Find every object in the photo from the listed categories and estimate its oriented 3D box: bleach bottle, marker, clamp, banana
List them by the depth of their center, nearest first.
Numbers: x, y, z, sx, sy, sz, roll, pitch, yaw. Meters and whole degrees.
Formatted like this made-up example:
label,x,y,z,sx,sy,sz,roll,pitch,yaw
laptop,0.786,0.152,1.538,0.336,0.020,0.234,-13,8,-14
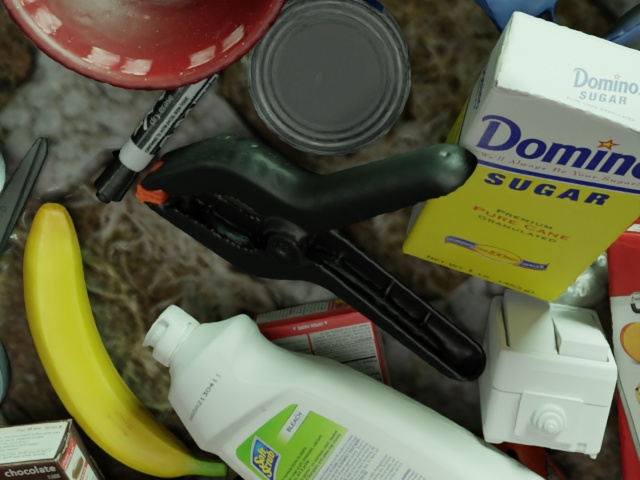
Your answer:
label,x,y,z,sx,sy,sz,roll,pitch,yaw
clamp,-0.004,0.001,0.567,0.210,0.036,0.164,13,141,30
bleach bottle,0.016,0.112,0.582,0.251,0.068,0.103,35,107,6
marker,-0.088,-0.067,0.594,0.020,0.020,0.121,38,110,-8
banana,-0.131,0.073,0.642,0.069,0.037,0.198,-30,105,5

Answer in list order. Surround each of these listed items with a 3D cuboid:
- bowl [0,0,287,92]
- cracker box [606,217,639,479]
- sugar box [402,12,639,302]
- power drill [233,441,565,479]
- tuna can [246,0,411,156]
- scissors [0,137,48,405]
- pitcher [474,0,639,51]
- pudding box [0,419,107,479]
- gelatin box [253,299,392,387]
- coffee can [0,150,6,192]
label,x,y,z,sx,sy,sz,roll,pitch,yaw
bowl,-0.086,-0.160,0.540,0.162,0.055,0.162,2,110,6
cracker box,0.244,0.091,0.554,0.164,0.071,0.214,7,115,40
sugar box,0.105,-0.030,0.516,0.093,0.176,0.048,18,67,0
power drill,0.059,0.182,0.651,0.188,0.057,0.184,-33,101,18
tuna can,0.006,-0.090,0.567,0.086,0.033,0.086,2,110,5
scissors,-0.196,0.037,0.646,0.202,0.016,0.096,-42,103,18
pitcher,0.150,-0.197,0.465,0.243,0.145,0.149,-32,140,13
pudding box,-0.191,0.158,0.663,0.113,0.039,0.090,-11,128,12
gelatin box,0.004,0.082,0.633,0.073,0.030,0.089,-11,108,9
coffee can,-0.259,-0.024,0.583,0.140,0.102,0.103,-35,103,17
